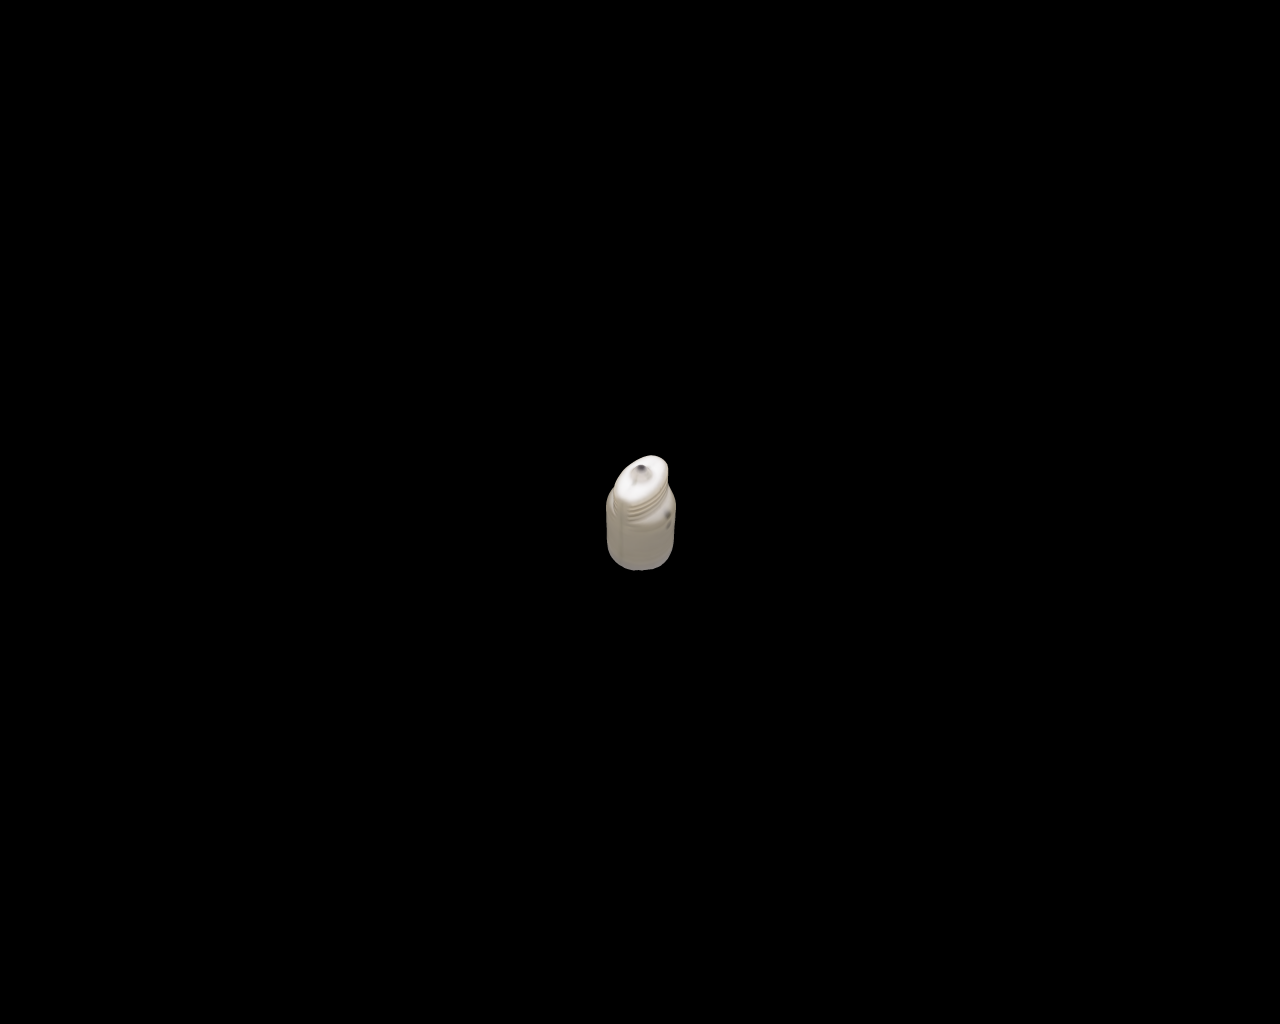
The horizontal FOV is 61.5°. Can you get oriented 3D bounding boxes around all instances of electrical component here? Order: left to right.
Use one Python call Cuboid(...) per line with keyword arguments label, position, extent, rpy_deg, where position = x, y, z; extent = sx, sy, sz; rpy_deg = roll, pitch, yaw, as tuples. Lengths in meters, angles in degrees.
Cuboid(label="electrical component", position=(0.001, -0.003, 0.650), extent=(0.043, 0.043, 0.080), rpy_deg=(0, -38, 0))
